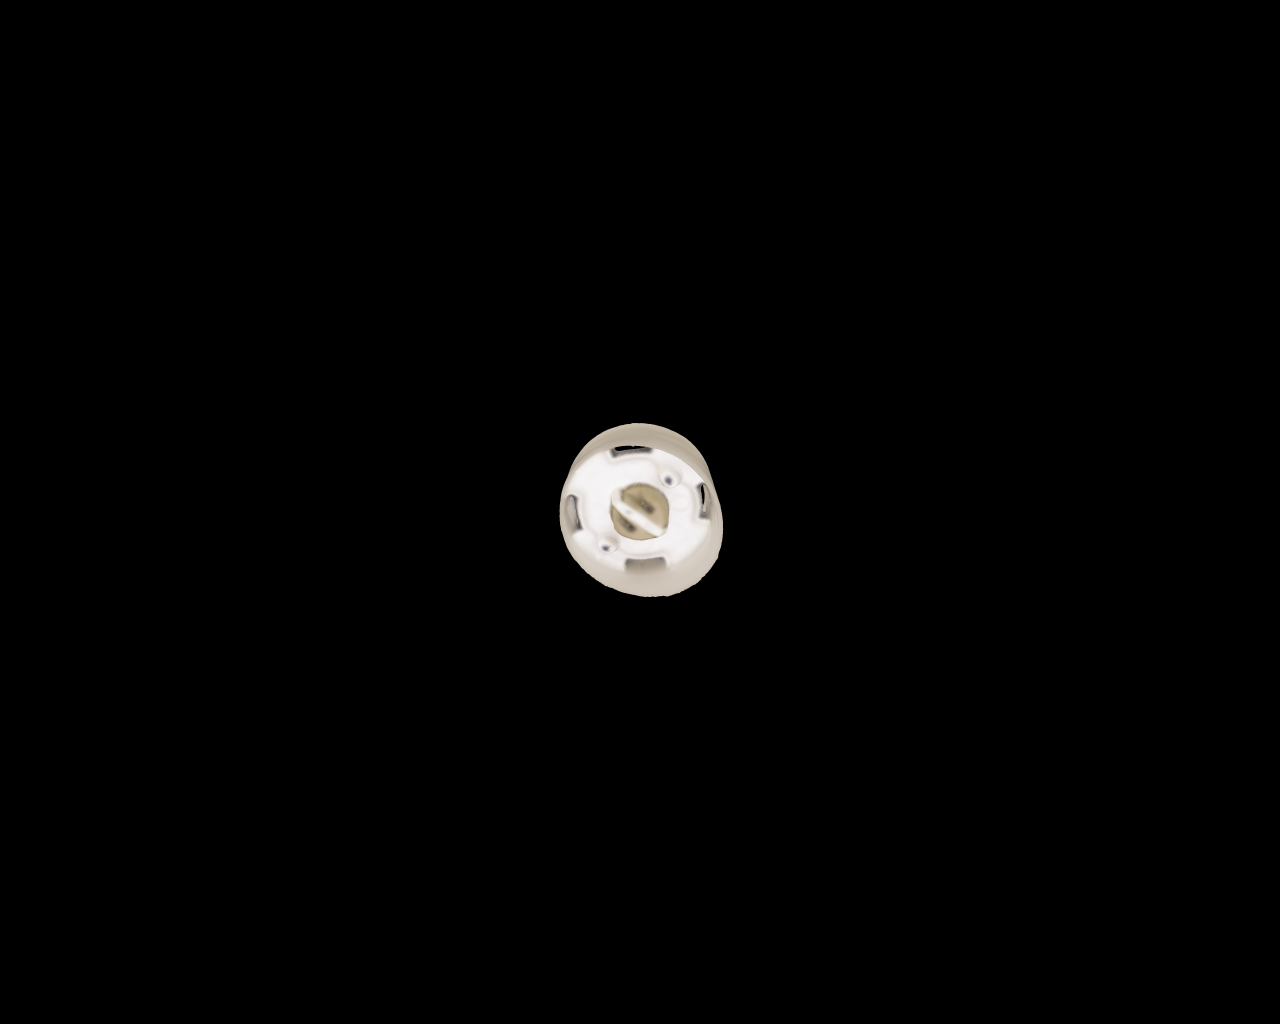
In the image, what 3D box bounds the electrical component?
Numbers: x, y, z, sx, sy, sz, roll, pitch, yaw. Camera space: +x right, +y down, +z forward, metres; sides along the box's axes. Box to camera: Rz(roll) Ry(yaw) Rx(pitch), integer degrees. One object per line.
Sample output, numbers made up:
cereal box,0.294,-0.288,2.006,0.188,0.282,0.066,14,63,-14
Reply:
electrical component,0.001,-0.003,0.650,0.099,0.099,0.064,0,30,0
